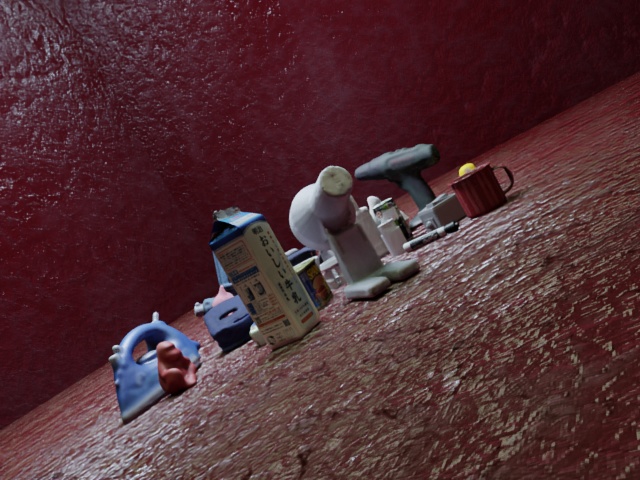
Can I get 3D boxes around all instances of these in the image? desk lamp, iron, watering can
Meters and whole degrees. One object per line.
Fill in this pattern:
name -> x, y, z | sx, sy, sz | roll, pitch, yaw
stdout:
desk lamp -> 0.045, -0.015, 0.966 | 0.118, 0.213, 0.203 | -30, 3, -19
iron -> -0.338, 0.234, 1.106 | 0.118, 0.141, 0.259 | -28, 3, 15
watering can -> 0.077, -0.040, 1.318 | 0.100, 0.194, 0.173 | -27, 4, 39

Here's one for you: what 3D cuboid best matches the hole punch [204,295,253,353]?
hole punch -> -0.178, 0.169, 1.187 | 0.109, 0.091, 0.101 | -30, 3, -13

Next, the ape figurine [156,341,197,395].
ape figurine -> -0.262, 0.224, 1.024 | 0.076, 0.092, 0.078 | -28, 3, 28

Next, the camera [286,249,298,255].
camera -> -0.074, 0.081, 1.625 | 0.143, 0.101, 0.136 | -30, 3, -17

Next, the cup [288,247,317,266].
cup -> -0.039, 0.073, 1.471 | 0.117, 0.095, 0.092 | -27, 4, 37

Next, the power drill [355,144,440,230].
power drill -> 0.222, -0.138, 1.476 | 0.229, 0.208, 0.076 | -28, 3, 31

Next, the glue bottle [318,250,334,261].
glue bottle -> 0.013, 0.005, 1.373 | 0.037, 0.173, 0.078 | -30, 3, -20

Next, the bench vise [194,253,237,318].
bench vise -> -0.235, 0.111, 1.474 | 0.208, 0.220, 0.121 | -31, 4, -35

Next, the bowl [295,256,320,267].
bowl -> -0.060, 0.107, 1.286 | 0.167, 0.075, 0.167 | -29, 3, 2

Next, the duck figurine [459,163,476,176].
duck figurine -> 0.358, -0.138, 1.353 | 0.078, 0.086, 0.104 | -31, 3, -24

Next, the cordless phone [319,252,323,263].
cordless phone -> 0.030, -0.023, 1.575 | 0.094, 0.185, 0.148 | -26, 4, 45

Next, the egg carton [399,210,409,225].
egg carton -> 0.153, -0.018, 1.449 | 0.150, 0.069, 0.107 | -30, 3, -23

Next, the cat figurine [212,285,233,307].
cat figurine -> -0.215, 0.164, 1.368 | 0.067, 0.118, 0.127 | -30, 3, -20
